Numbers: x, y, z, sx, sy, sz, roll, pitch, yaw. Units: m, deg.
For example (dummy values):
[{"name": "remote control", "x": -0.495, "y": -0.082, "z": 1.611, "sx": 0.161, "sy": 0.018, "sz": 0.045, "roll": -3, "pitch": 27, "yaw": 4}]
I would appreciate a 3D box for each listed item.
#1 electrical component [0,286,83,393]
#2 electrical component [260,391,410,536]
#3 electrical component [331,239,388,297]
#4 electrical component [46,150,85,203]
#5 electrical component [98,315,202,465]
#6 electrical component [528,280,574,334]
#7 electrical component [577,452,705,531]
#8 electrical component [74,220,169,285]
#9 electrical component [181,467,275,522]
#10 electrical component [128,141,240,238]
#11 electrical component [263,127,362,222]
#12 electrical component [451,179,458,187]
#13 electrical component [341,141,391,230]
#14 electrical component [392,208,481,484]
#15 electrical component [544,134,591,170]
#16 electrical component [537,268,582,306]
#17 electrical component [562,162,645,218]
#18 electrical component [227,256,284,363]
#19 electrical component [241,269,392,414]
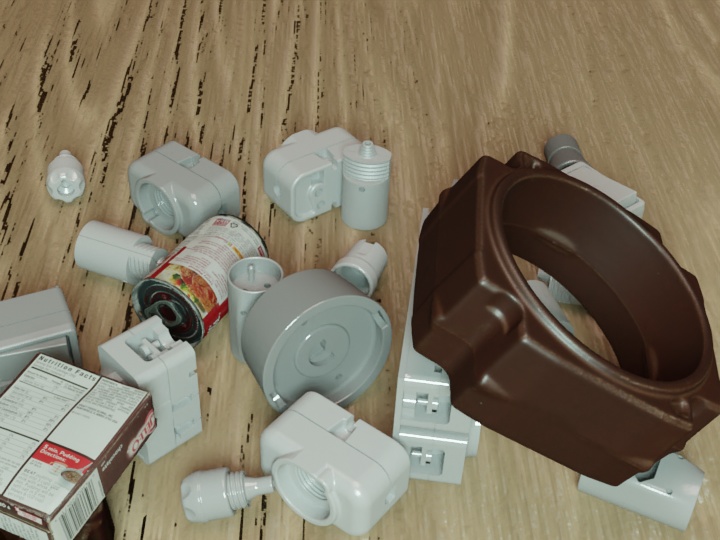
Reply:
[{"name": "electrical component", "x": -0.261, "y": 0.063, "z": 0.807, "sx": 0.096, "sy": 0.061, "sz": 0.061, "roll": -15, "pitch": 44, "yaw": -20}, {"name": "electrical component", "x": -0.021, "y": 0.136, "z": 0.743, "sx": 0.095, "sy": 0.053, "sz": 0.059, "roll": 28, "pitch": 47, "yaw": 26}, {"name": "electrical component", "x": 0.000, "y": 0.000, "z": 0.915, "sx": 0.040, "sy": 0.040, "sz": 0.046, "roll": 16, "pitch": 36, "yaw": 15}, {"name": "electrical component", "x": -0.276, "y": -0.092, "z": 1.009, "sx": 0.035, "sy": 0.035, "sz": 0.061, "roll": -7, "pitch": 39, "yaw": -11}, {"name": "electrical component", "x": -0.152, "y": 0.088, "z": 0.764, "sx": 0.056, "sy": 0.089, "sz": 0.050, "roll": -31, "pitch": 51, "yaw": -33}, {"name": "electrical component", "x": 0.147, "y": 0.050, "z": 0.860, "sx": 0.043, "sy": 0.043, "sz": 0.081, "roll": -9, "pitch": 42, "yaw": -14}, {"name": "electrical component", "x": 0.203, "y": 0.137, "z": 0.762, "sx": 0.077, "sy": 0.043, "sz": 0.079, "roll": 19, "pitch": 43, "yaw": 18}, {"name": "electrical component", "x": -0.195, "y": -0.011, "z": 0.912, "sx": 0.081, "sy": 0.043, "sz": 0.043, "roll": 16, "pitch": 42, "yaw": 15}, {"name": "electrical component", "x": -0.089, "y": 0.150, "z": 0.730, "sx": 0.061, "sy": 0.035, "sz": 0.035, "roll": -11, "pitch": 41, "yaw": 3}, {"name": "electrical component", "x": -0.163, "y": -0.070, "z": 0.974, "sx": 0.095, "sy": 0.053, "sz": 0.059, "roll": 30, "pitch": 47, "yaw": 28}, {"name": "electrical component", "x": -0.041, "y": -0.093, "z": 1.008, "sx": 0.095, "sy": 0.053, "sz": 0.059, "roll": -24, "pitch": 48, "yaw": -28}, {"name": "electrical component", "x": 0.090, "y": -0.026, "z": 0.910, "sx": 0.056, "sy": 0.089, "sz": 0.050, "roll": 12, "pitch": 41, "yaw": 10}, {"name": "electrical component", "x": 0.005, "y": -0.081, "z": 0.976, "sx": 0.043, "sy": 0.081, "sz": 0.043, "roll": 2, "pitch": 40, "yaw": -1}, {"name": "electrical component", "x": 0.065, "y": 0.054, "z": 0.803, "sx": 0.060, "sy": 0.105, "sz": 0.186, "roll": 7, "pitch": 41, "yaw": 4}, {"name": "electrical component", "x": 0.201, "y": -0.103, "z": 1.045, "sx": 0.044, "sy": 0.044, "sz": 0.065, "roll": 1, "pitch": 36, "yaw": -2}, {"name": "electrical component", "x": 0.191, "y": 0.009, "z": 0.911, "sx": 0.081, "sy": 0.043, "sz": 0.043, "roll": 9, "pitch": 41, "yaw": 8}, {"name": "electrical component", "x": 0.200, "y": -0.056, "z": 0.973, "sx": 0.062, "sy": 0.061, "sz": 0.096, "roll": -26, "pitch": 48, "yaw": -29}, {"name": "electrical component", "x": -0.065, "y": 0.028, "z": 0.848, "sx": 0.079, "sy": 0.077, "sz": 0.043, "roll": -13, "pitch": 43, "yaw": -19}, {"name": "electrical component", "x": -0.037, "y": 0.050, "z": 0.805, "sx": 0.108, "sy": 0.108, "sz": 0.060, "roll": -20, "pitch": 40, "yaw": -24}]
